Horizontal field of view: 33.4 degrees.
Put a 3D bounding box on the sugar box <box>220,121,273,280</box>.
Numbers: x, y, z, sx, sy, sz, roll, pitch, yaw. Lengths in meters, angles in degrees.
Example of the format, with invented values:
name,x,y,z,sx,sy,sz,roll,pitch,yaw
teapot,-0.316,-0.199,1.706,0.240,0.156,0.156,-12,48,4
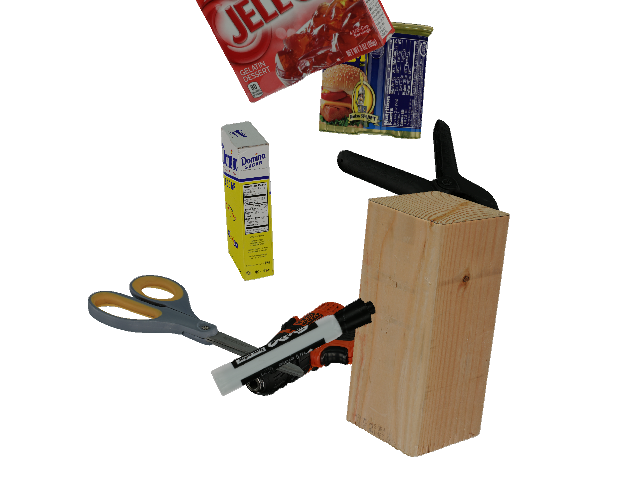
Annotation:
name,x,y,z,sx,sy,sz,roll,pitch,yaw
sugar box,-0.091,-0.049,1.320,0.048,0.176,0.093,-11,26,-15

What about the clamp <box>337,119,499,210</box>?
name,x,y,z,sx,sy,sz,roll,pitch,yaw
clamp,0.127,-0.054,1.215,0.164,0.210,0.036,-15,-38,-27

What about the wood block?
name,x,y,z,sx,sy,sz,roll,pitch,yaw
wood block,0.092,0.070,0.933,0.090,0.206,0.090,-8,21,-40

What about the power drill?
name,x,y,z,sx,sy,sz,roll,pitch,yaw
power drill,0.035,0.122,1.107,0.188,0.057,0.184,9,24,27

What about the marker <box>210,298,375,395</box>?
name,x,y,z,sx,sy,sz,roll,pitch,yaw
marker,-0.017,0.072,0.733,0.121,0.020,0.020,-25,4,-9

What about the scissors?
name,x,y,z,sx,sy,sz,roll,pitch,yaw
scissors,-0.099,0.069,0.914,0.202,0.016,0.096,13,26,10

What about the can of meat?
name,x,y,z,sx,sy,sz,roll,pitch,yaw
can of meat,0.039,-0.123,0.824,0.057,0.084,0.102,0,8,-27

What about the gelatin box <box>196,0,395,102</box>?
name,x,y,z,sx,sy,sz,roll,pitch,yaw
gelatin box,-0.016,-0.124,0.572,0.089,0.073,0.030,-18,20,28
